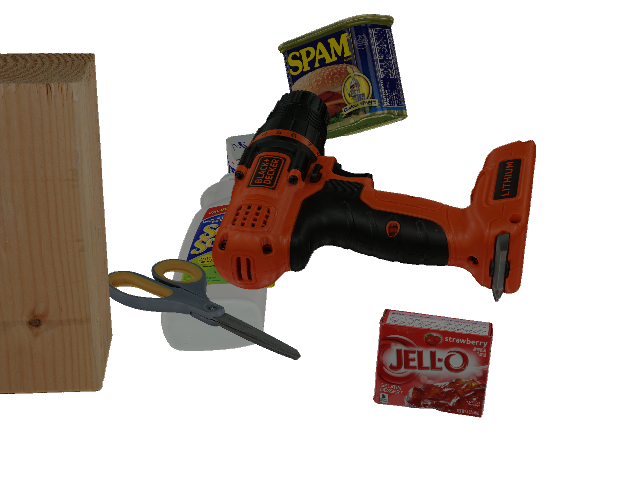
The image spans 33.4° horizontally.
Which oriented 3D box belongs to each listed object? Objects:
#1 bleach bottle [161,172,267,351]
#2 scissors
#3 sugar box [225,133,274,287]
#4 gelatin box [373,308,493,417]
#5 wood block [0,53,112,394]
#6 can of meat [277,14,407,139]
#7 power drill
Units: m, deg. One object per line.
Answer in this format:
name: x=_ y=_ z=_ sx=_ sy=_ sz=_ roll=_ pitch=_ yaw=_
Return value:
bleach bottle: x=-0.106 y=0.009 z=1.126 sx=0.102 sy=0.068 sz=0.251 roll=-3 pitch=37 yaw=0
scissors: x=-0.088 y=0.053 z=0.901 sx=0.202 sy=0.016 sz=0.096 roll=14 pitch=26 yaw=22
sugar box: x=-0.088 y=-0.035 z=1.330 sx=0.048 sy=0.176 sz=0.093 roll=-9 pitch=24 yaw=-10
gelatin box: x=0.089 y=0.098 z=0.851 sx=0.089 sy=0.073 sz=0.030 roll=7 pitch=22 yaw=9
wood block: x=-0.190 y=-0.012 z=0.697 sx=0.090 sy=0.206 sz=0.090 roll=-1 pitch=21 yaw=-6
can of meat: x=0.019 y=-0.133 z=0.890 sx=0.102 sy=0.084 sz=0.057 roll=-12 pitch=-2 yaw=41
power drill: x=0.039 y=-0.033 z=0.674 sx=0.188 sy=0.057 sz=0.184 roll=4 pitch=41 yaw=11
